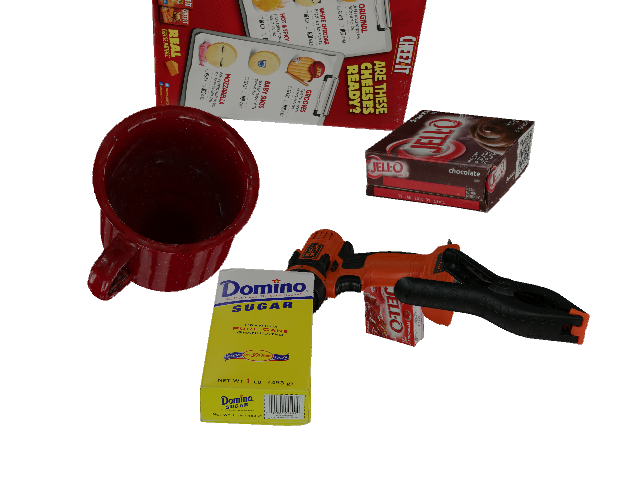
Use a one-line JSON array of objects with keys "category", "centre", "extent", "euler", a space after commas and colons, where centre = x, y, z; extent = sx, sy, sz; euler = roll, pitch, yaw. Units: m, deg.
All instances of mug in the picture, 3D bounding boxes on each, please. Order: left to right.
[{"category": "mug", "centre": [-0.094, -0.011, 0.625], "extent": [0.093, 0.117, 0.082], "euler": [34, -26, 3]}]

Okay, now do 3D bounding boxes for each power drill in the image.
[{"category": "power drill", "centre": [0.050, 0.047, 1.142], "extent": [0.188, 0.057, 0.184], "euler": [5, 31, 15]}]

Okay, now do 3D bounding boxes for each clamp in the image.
[{"category": "clamp", "centre": [0.163, 0.050, 0.983], "extent": [0.172, 0.039, 0.120], "euler": [18, 30, 16]}]

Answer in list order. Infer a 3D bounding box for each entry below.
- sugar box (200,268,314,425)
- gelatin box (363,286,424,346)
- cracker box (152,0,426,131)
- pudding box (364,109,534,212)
[{"category": "sugar box", "centre": [-0.053, 0.090, 0.950], "extent": [0.093, 0.048, 0.176], "euler": [3, 35, -2]}, {"category": "gelatin box", "centre": [0.092, 0.083, 1.346], "extent": [0.073, 0.089, 0.030], "euler": [14, 31, 33]}, {"category": "cracker box", "centre": [-0.029, -0.177, 0.878], "extent": [0.213, 0.072, 0.164], "euler": [3, -41, -4]}, {"category": "pudding box", "centre": [0.093, -0.059, 0.759], "extent": [0.090, 0.039, 0.113], "euler": [10, 23, 24]}]
